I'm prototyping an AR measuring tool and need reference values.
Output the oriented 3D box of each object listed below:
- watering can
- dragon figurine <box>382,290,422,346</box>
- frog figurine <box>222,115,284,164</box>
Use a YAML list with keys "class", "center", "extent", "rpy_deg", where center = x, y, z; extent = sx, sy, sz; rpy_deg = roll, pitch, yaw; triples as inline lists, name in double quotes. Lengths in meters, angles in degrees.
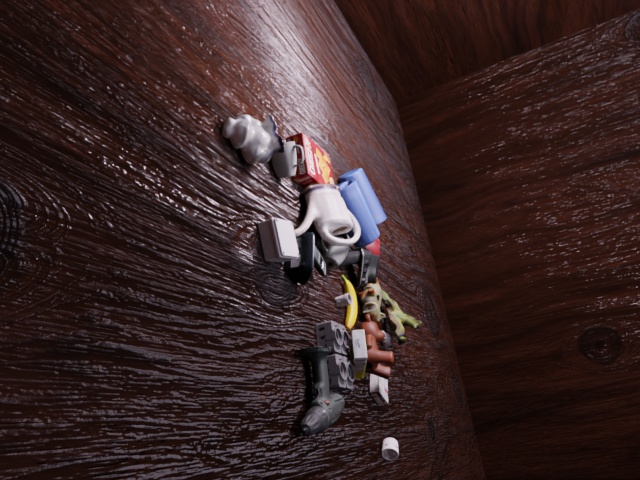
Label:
- class: "watering can"
  center: [0.005, -0.084, 1.670]
  extent: [0.347, 0.102, 0.228]
  rpy_deg: [5, 56, -47]
- class: "dragon figurine"
  center: [0.283, 0.291, 2.068]
  extent: [0.246, 0.122, 0.407]
  rpy_deg: [49, 6, 20]
- class: "frog figurine"
  center: [-0.194, -0.272, 1.389]
  extent: [0.160, 0.122, 0.137]
  rpy_deg: [-8, 89, -33]
